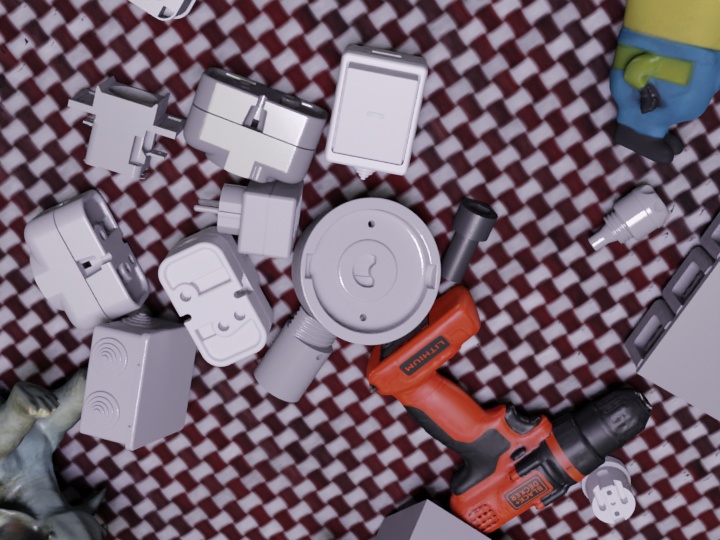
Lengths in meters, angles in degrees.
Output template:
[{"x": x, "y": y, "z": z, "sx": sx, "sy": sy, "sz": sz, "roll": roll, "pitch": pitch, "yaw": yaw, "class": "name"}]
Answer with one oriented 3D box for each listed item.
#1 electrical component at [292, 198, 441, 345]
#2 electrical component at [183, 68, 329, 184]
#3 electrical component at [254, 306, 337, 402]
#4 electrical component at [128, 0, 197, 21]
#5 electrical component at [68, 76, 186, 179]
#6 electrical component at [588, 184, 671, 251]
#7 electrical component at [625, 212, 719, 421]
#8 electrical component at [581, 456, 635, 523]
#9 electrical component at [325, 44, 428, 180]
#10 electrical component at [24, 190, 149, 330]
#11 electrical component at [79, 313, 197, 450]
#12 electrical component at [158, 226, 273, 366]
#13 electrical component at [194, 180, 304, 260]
[{"x": 0.000, "y": 0.000, "z": 0.813, "sx": 0.108, "sy": 0.060, "sz": 0.108, "roll": -1, "pitch": 92, "yaw": -18, "class": "electrical component"}, {"x": -0.078, "y": -0.103, "z": 0.793, "sx": 0.095, "sy": 0.053, "sz": 0.059, "roll": 21, "pitch": 107, "yaw": -4, "class": "electrical component"}, {"x": -0.045, "y": 0.060, "z": 0.850, "sx": 0.043, "sy": 0.043, "sz": 0.081, "roll": 32, "pitch": 106, "yaw": -8, "class": "electrical component"}, {"x": -0.133, "y": -0.240, "z": 0.750, "sx": 0.078, "sy": 0.057, "sz": 0.113, "roll": 32, "pitch": 106, "yaw": -8, "class": "electrical component"}, {"x": -0.175, "y": -0.105, "z": 0.803, "sx": 0.081, "sy": 0.042, "sz": 0.063, "roll": 18, "pitch": 109, "yaw": -3, "class": "electrical component"}, {"x": 0.201, "y": -0.036, "z": 0.814, "sx": 0.061, "sy": 0.035, "sz": 0.035, "roll": -35, "pitch": 103, "yaw": 15, "class": "electrical component"}, {"x": 0.284, "y": 0.029, "z": 0.817, "sx": 0.089, "sy": 0.061, "sz": 0.150, "roll": 30, "pitch": 107, "yaw": -7, "class": "electrical component"}, {"x": 0.203, "y": 0.180, "z": 0.877, "sx": 0.040, "sy": 0.046, "sz": 0.040, "roll": 1, "pitch": 108, "yaw": 2, "class": "electrical component"}, {"x": 0.010, "y": -0.110, "z": 0.784, "sx": 0.062, "sy": 0.061, "sz": 0.096, "roll": 11, "pitch": 108, "yaw": -1, "class": "electrical component"}, {"x": -0.214, "y": -0.006, "z": 0.831, "sx": 0.059, "sy": 0.053, "sz": 0.095, "roll": -23, "pitch": 106, "yaw": 9, "class": "electrical component"}, {"x": -0.170, "y": 0.083, "z": 0.827, "sx": 0.048, "sy": 0.100, "sz": 0.099, "roll": 11, "pitch": 96, "yaw": 16, "class": "electrical component"}, {"x": -0.109, "y": 0.018, "z": 0.831, "sx": 0.054, "sy": 0.059, "sz": 0.095, "roll": -24, "pitch": 105, "yaw": 10, "class": "electrical component"}, {"x": -0.085, "y": -0.044, "z": 0.806, "sx": 0.077, "sy": 0.065, "sz": 0.047, "roll": 8, "pitch": 108, "yaw": 0, "class": "electrical component"}]
